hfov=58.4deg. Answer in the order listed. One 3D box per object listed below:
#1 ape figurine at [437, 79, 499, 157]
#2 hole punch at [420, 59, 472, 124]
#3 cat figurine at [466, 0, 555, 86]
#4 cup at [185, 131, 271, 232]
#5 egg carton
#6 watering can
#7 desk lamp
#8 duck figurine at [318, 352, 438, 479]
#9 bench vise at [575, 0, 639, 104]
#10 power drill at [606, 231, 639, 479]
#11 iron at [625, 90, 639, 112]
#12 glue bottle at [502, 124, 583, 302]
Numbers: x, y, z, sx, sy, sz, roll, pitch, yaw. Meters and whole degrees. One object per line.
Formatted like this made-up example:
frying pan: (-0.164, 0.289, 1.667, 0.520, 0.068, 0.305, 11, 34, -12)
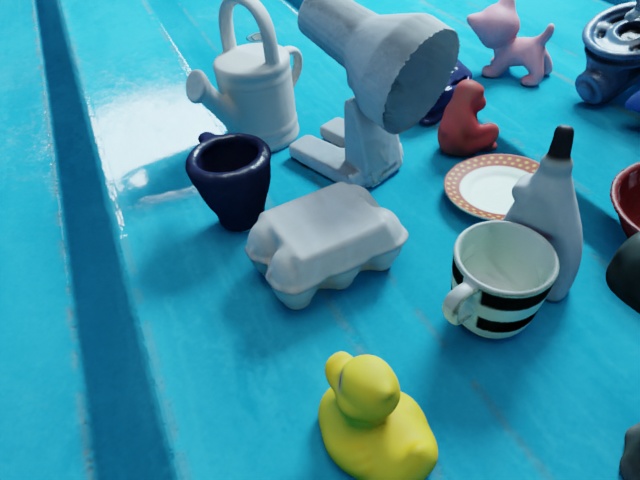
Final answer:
ape figurine: (0.184, -0.156, 0.715, 0.076, 0.092, 0.077, -11, 41, -5)
hole punch: (0.153, -0.229, 0.804, 0.109, 0.091, 0.100, -33, 47, -27)
cat figurine: (0.285, -0.304, 0.853, 0.127, 0.118, 0.067, 20, 48, 27)
cup: (-0.102, -0.064, 0.643, 0.092, 0.095, 0.117, -26, 45, -22)
egg carton: (0.005, 0.002, 0.574, 0.150, 0.069, 0.107, -24, 44, -20)
watering can: (-0.090, -0.214, 0.738, 0.100, 0.194, 0.173, 12, 44, 20)
desk lamp: (0.048, -0.166, 0.651, 0.118, 0.214, 0.202, -36, 49, -29)
duck figurine: (0.040, 0.124, 0.417, 0.078, 0.086, 0.104, -31, 47, -26)
bench vise: (0.435, -0.309, 0.763, 0.121, 0.220, 0.208, 29, 52, 34)
power drill: (0.255, 0.103, 0.321, 0.076, 0.209, 0.229, -22, 43, -17)
iron: (0.510, -0.177, 0.661, 0.257, 0.142, 0.119, 25, 50, 31)
glue bottle: (0.196, -0.024, 0.501, 0.077, 0.173, 0.037, 22, 49, 29)
